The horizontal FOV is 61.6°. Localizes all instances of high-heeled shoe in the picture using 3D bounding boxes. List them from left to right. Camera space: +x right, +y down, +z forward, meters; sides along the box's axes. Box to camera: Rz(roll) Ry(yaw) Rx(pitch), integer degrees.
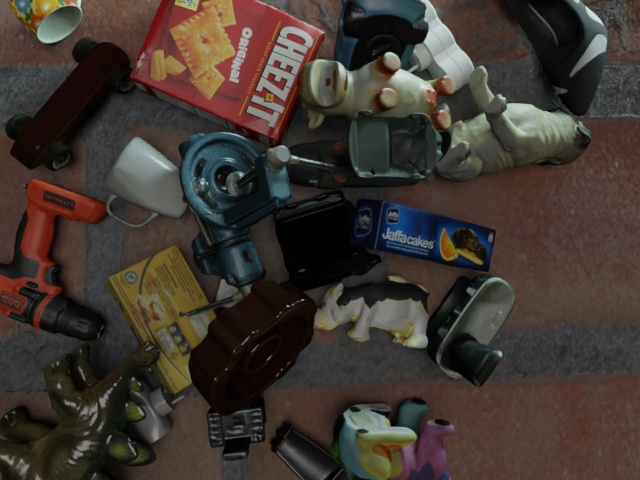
[{"bbox_3d":[0.301,-0.293,0.732,0.145,0.086,0.248,6,71,-22],"label":"high-heeled shoe"}]

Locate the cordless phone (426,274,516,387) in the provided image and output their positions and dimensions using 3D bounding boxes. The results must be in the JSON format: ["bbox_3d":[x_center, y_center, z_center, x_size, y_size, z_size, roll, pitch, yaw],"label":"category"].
[{"bbox_3d":[0.205,0.112,0.681,0.089,0.184,0.146,36,88,3],"label":"cordless phone"}]

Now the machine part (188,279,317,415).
[{"bbox_3d":[-0.080,0.129,0.654,0.056,0.179,0.179,38,87,25],"label":"machine part"}]

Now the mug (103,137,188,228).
[{"bbox_3d":[-0.225,-0.065,0.715,0.107,0.081,0.109,30,81,-12],"label":"mug"}]

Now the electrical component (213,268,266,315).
[{"bbox_3d":[-0.112,0.078,0.746,0.063,0.021,0.094,17,87,-3],"label":"electrical component"}]

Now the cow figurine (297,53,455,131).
[{"bbox_3d":[0.058,-0.180,0.674,0.195,0.127,0.085,6,83,-33],"label":"cow figurine"}]

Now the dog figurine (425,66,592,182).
[{"bbox_3d":[0.254,-0.121,0.742,0.190,0.172,0.121,21,49,-26],"label":"dog figurine"}]

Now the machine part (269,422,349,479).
[{"bbox_3d":[-0.011,0.311,0.740,0.084,0.039,0.139,-44,93,2],"label":"machine part"}]

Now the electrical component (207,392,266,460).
[{"bbox_3d":[-0.109,0.238,0.696,0.075,0.119,0.047,-6,90,-1],"label":"electrical component"}]

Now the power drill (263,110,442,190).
[{"bbox_3d":[0.038,-0.098,0.665,0.232,0.207,0.086,-1,85,-15],"label":"power drill"}]

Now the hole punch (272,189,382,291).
[{"bbox_3d":[-0.002,-0.002,0.731,0.142,0.092,0.115,-17,114,-6],"label":"hole punch"}]

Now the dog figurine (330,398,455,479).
[{"bbox_3d":[0.105,0.333,0.705,0.191,0.108,0.219,0,93,-21],"label":"dog figurine"}]

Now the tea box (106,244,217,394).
[{"bbox_3d":[-0.195,0.103,0.705,0.098,0.068,0.169,-28,89,-27],"label":"tea box"}]

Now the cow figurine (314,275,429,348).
[{"bbox_3d":[0.064,0.090,0.731,0.167,0.068,0.098,10,82,-6],"label":"cow figurine"}]

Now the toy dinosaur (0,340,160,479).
[{"bbox_3d":[-0.342,0.293,0.679,0.471,0.105,0.198,-44,88,14],"label":"toy dinosaur"}]

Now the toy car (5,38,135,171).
[{"bbox_3d":[-0.333,-0.180,0.725,0.089,0.053,0.202,36,85,6],"label":"toy car"}]

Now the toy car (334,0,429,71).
[{"bbox_3d":[0.073,-0.271,0.716,0.109,0.161,0.103,4,53,-10],"label":"toy car"}]

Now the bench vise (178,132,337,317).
[{"bbox_3d":[-0.094,-0.037,0.628,0.129,0.241,0.223,-5,80,-34],"label":"bench vise"}]

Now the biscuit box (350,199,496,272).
[{"bbox_3d":[0.136,-0.004,0.698,0.202,0.059,0.062,11,89,-30],"label":"biscuit box"}]
